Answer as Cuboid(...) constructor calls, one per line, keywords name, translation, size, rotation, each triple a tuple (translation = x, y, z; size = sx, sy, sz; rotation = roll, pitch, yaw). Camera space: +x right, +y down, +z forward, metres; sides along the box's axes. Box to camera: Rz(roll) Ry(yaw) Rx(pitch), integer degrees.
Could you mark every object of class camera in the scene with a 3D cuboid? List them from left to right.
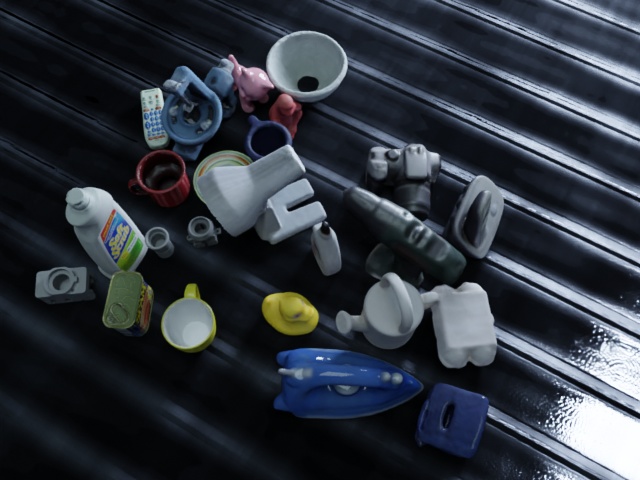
Cuboid(name="camera", translation=(0.160, -0.108, 1.096), size=(0.143, 0.101, 0.137), rotation=(2, 69, 1))

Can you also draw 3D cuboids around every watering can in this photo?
Cuboid(name="watering can", translation=(0.116, 0.120, 0.957), size=(0.173, 0.194, 0.100), rotation=(-37, 73, -13))

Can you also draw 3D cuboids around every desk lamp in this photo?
Cuboid(name="desk lamp", translation=(-0.100, -0.079, 1.025), size=(0.203, 0.213, 0.118), rotation=(-26, 71, -9))

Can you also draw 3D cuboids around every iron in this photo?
Cuboid(name="iron", translation=(0.051, 0.230, 0.943), size=(0.258, 0.141, 0.118), rotation=(1, 69, 1))

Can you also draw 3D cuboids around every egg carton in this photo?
Cuboid(name="egg carton", translation=(0.252, 0.150, 1.012), size=(0.107, 0.069, 0.150), rotation=(-6, 69, -2))

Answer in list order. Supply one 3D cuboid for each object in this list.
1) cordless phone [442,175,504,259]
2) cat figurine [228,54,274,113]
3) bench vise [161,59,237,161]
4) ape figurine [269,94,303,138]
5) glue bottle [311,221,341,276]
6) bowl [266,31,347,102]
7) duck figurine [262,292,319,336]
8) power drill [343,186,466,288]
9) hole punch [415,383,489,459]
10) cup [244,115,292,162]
Cuboid(name="cordless phone", translation=(0.293, -0.060, 1.032), size=(0.094, 0.185, 0.148), rotation=(21, 70, 8))
Cuboid(name="cat figurine", translation=(-0.148, -0.327, 1.173), size=(0.067, 0.118, 0.127), rotation=(-36, 73, -12))
Cuboid(name="bench vise", translation=(-0.242, -0.283, 1.101), size=(0.121, 0.220, 0.207), rotation=(8, 69, 4))
Cuboid(name="ape figurine", translation=(-0.070, -0.259, 1.160), size=(0.078, 0.092, 0.076), rotation=(-34, 72, -12))
Cuboid(name="glue bottle", translation=(0.009, 0.004, 1.014), size=(0.037, 0.173, 0.078), rotation=(-24, 70, -9))
Cuboid(name="bowl", translation=(-0.028, -0.351, 1.205), size=(0.167, 0.075, 0.167), rotation=(0, 69, 0))
Cuboid(name="duck figurine", translation=(-0.054, 0.123, 1.014), size=(0.104, 0.086, 0.077), rotation=(19, 70, 8))
Cuboid(name="power drill", translation=(0.134, 0.012, 0.991), size=(0.229, 0.208, 0.076), rotation=(31, 72, 12))
Cuboid(name="hole punch", translation=(0.215, 0.298, 0.943), size=(0.101, 0.091, 0.109), rotation=(20, 70, 8))
Cuboid(name="cup", translation=(-0.106, -0.182, 1.128), size=(0.092, 0.095, 0.117), rotation=(-32, 72, -11))
